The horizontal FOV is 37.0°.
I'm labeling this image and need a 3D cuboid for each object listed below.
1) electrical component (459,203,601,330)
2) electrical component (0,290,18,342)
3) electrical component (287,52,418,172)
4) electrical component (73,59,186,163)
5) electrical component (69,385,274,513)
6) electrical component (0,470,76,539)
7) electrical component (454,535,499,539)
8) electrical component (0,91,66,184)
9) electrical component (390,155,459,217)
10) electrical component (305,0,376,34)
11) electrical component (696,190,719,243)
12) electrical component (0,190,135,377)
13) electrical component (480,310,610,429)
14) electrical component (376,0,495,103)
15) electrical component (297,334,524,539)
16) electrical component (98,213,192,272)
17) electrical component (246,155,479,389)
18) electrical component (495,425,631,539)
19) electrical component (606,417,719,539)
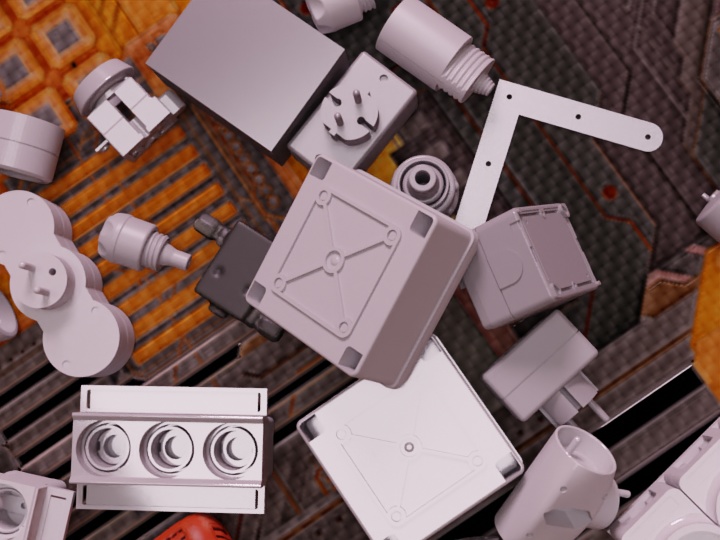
[{"bbox_3d":[0.106,-0.002,0.692,0.061,0.096,0.061,-27,81,31],"label":"electrical component"},{"bbox_3d":[-0.274,0.041,0.734,0.065,0.044,0.044,-27,83,6],"label":"electrical component"},{"bbox_3d":[-0.006,-0.100,0.711,0.047,0.075,0.083,38,88,7],"label":"electrical component"},{"bbox_3d":[-0.163,-0.111,0.740,0.066,0.048,0.055,-43,90,-1],"label":"electrical component"},{"bbox_3d":[-0.119,0.116,0.703,0.121,0.063,0.078,1,84,4],"label":"electrical component"},{"bbox_3d":[-0.226,0.156,0.707,0.081,0.064,0.042,12,86,6],"label":"electrical component"},{"bbox_3d":[0.074,0.202,0.690,0.045,0.045,0.055,-9,83,3],"label":"electrical component"},{"bbox_3d":[-0.271,-0.111,0.743,0.138,0.052,0.073,13,85,5],"label":"electrical component"},{"bbox_3d":[0.042,-0.055,0.710,0.048,0.062,0.048,0,84,4],"label":"electrical component"},{"bbox_3d":[-0.007,-0.191,0.737,0.062,0.043,0.043,-22,83,1],"label":"electrical component"},{"bbox_3d":[0.257,-0.025,0.702,0.078,0.040,0.040,42,88,7],"label":"electrical component"},{"bbox_3d":[-0.207,0.009,0.716,0.052,0.073,0.138,-32,83,0],"label":"electrical component"},{"bbox_3d":[0.128,0.076,0.697,0.066,0.047,0.076,-42,83,-1],"label":"electrical component"},{"bbox_3d":[0.056,-0.144,0.728,0.081,0.043,0.043,36,88,7],"label":"electrical component"},{"bbox_3d":[0.033,0.113,0.696,0.109,0.056,0.108,-35,83,0],"label":"electrical component"},{"bbox_3d":[-0.145,-0.015,0.734,0.061,0.035,0.035,20,86,3],"label":"electrical component"},{"bbox_3d":[0.000,0.000,0.664,0.109,0.056,0.108,32,97,37],"label":"electrical component"},{"bbox_3d":[0.138,0.144,0.686,0.079,0.043,0.077,15,118,-27],"label":"electrical component"},{"bbox_3d":[0.243,0.147,0.674,0.150,0.061,0.089,-45,83,-1],"label":"electrical component"}]
